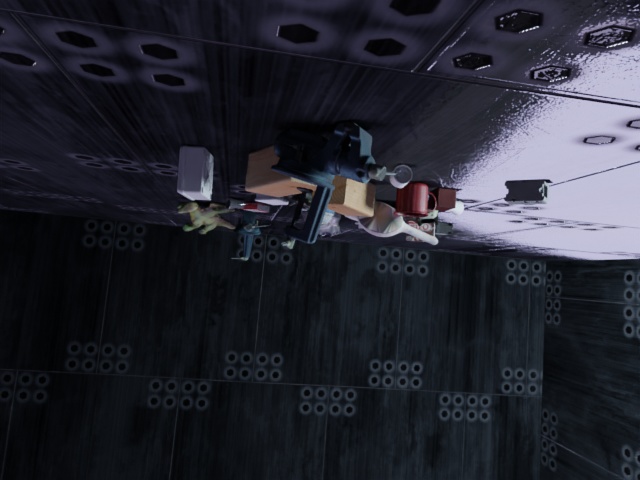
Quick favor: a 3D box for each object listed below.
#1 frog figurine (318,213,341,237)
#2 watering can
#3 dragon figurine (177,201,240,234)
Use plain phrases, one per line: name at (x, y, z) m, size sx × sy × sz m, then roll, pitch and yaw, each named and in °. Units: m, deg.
frog figurine at (0.006, -0.095, 1.885) m, size 0.138 × 0.125 × 0.156 m, roll 11°, pitch 143°, yaw 37°
watering can at (0.247, -0.055, 1.771) m, size 0.348 × 0.104 × 0.223 m, roll 16°, pitch 177°, yaw 8°
dragon figurine at (-0.442, -0.101, 2.171) m, size 0.241 × 0.123 × 0.409 m, roll -9°, pitch 169°, yaw 38°
